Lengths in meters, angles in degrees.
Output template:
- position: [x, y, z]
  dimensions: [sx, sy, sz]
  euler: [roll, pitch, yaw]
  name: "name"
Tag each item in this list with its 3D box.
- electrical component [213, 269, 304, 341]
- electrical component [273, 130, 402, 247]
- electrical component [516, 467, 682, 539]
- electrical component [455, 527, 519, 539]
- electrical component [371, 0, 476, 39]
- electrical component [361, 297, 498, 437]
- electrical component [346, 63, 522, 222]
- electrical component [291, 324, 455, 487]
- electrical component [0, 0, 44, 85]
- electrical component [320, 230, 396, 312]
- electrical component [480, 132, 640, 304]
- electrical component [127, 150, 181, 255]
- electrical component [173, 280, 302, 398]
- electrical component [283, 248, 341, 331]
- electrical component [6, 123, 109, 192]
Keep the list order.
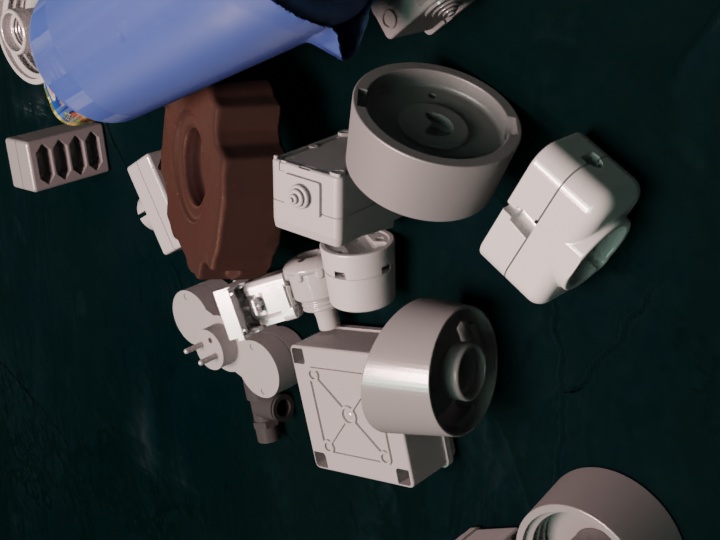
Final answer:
- position: [-0.077, 0.024, 0.870]
  dimensions: [0.064, 0.081, 0.042]
  euler: [-17, 97, 18]
  name: "electrical component"
- position: [-0.017, -0.053, 0.757]
  dimensions: [0.062, 0.096, 0.061]
  euler: [20, 121, 34]
  name: "electrical component"
- position: [0.156, 0.195, 0.723]
  dimensions: [0.108, 0.060, 0.108]
  euler: [20, 121, 38]
  name: "electrical component"
- position: [0.087, 0.260, 0.786]
  dimensions: [0.056, 0.109, 0.108]
  euler: [-17, 95, 45]
  name: "electrical component"
- position: [0.038, -0.203, 0.672]
  dimensions: [0.100, 0.048, 0.099]
  euler: [-32, 84, 47]
  name: "electrical component"
- position: [0.051, 0.068, 0.745]
  dimensions: [0.064, 0.099, 0.099]
  euler: [4, 111, 37]
  name: "electrical component"
- position: [0.042, -0.076, 0.685]
  dimensions: [0.108, 0.108, 0.060]
  euler: [41, 138, 25]
  name: "electrical component"
- position: [0.010, 0.102, 0.830]
  dimensions: [0.109, 0.056, 0.108]
  euler: [2, 109, 44]
  name: "electrical component"
- position: [-0.291, -0.221, 0.981]
  dimensions: [0.108, 0.060, 0.108]
  euler: [20, 121, 38]
  name: "electrical component"
- position: [0.000, 0.000, 0.797]
  dimensions: [0.055, 0.055, 0.047]
  euler: [16, 122, 40]
  name: "electrical component"
- position: [0.125, -0.028, 0.660]
  dimensions: [0.059, 0.054, 0.095]
  euler: [46, 134, 20]
  name: "electrical component"
- position: [-0.171, -0.057, 0.945]
  dimensions: [0.076, 0.047, 0.083]
  euler: [-22, 91, 47]
  name: "electrical component"
- position: [-0.116, 0.063, 0.925]
  dimensions: [0.138, 0.074, 0.052]
  euler: [33, 128, 30]
  name: "electrical component"
- position: [-0.031, 0.016, 0.840]
  dimensions: [0.048, 0.048, 0.062]
  euler: [1, 112, 45]
  name: "electrical component"
- position: [-0.296, -0.111, 1.019]
  dimensions: [0.076, 0.083, 0.047]
  euler: [14, 117, 40]
  name: "electrical component"
